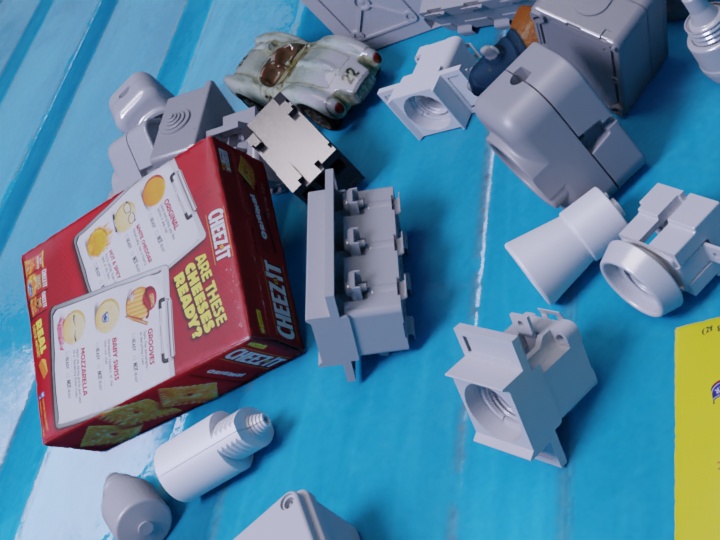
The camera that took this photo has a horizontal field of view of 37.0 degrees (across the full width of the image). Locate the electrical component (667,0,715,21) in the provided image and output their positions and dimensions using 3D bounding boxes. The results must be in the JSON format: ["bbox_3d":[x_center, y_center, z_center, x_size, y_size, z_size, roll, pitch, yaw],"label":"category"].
[{"bbox_3d":[0.202,-0.200,0.695,0.058,0.057,0.078,-12,47,41],"label":"electrical component"}]

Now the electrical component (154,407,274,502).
[{"bbox_3d":[-0.092,0.117,0.714,0.081,0.043,0.043,-32,37,22],"label":"electrical component"}]

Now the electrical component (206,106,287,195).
[{"bbox_3d":[-0.083,-0.098,0.896,0.042,0.081,0.063,-11,77,44],"label":"electrical component"}]

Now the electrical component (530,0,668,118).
[{"bbox_3d":[0.153,-0.146,0.668,0.062,0.096,0.061,32,80,26],"label":"electrical component"}]

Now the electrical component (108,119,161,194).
[{"bbox_3d":[-0.183,-0.081,0.972,0.059,0.095,0.054,-27,-6,28],"label":"electrical component"}]

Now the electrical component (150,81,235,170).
[{"bbox_3d":[-0.134,-0.100,0.933,0.048,0.099,0.099,-14,45,21],"label":"electrical component"}]

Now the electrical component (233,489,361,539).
[{"bbox_3d":[-0.042,0.193,0.570,0.109,0.056,0.108,-42,34,8],"label":"electrical component"}]

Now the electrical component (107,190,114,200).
[{"bbox_3d":[-0.211,-0.073,1.041,0.062,0.043,0.043,-39,34,9],"label":"electrical component"}]

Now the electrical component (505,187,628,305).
[{"bbox_3d":[0.122,-0.016,0.614,0.065,0.044,0.044,-38,35,6],"label":"electrical component"}]

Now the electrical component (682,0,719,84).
[{"bbox_3d":[0.206,-0.138,0.624,0.035,0.061,0.035,-29,38,26],"label":"electrical component"}]

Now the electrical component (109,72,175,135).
[{"bbox_3d":[-0.190,-0.138,1.035,0.054,0.095,0.059,-45,34,6],"label":"electrical component"}]

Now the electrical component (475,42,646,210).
[{"bbox_3d":[0.115,-0.078,0.633,0.059,0.095,0.053,-45,33,5],"label":"electrical component"}]

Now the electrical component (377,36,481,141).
[{"bbox_3d":[0.059,-0.138,0.805,0.081,0.042,0.063,-7,50,44],"label":"electrical component"}]

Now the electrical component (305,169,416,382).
[{"bbox_3d":[0.000,0.000,0.705,0.063,0.078,0.121,-8,43,6],"label":"electrical component"}]

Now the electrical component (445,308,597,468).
[{"bbox_3d":[0.086,0.057,0.554,0.064,0.081,0.042,-37,28,-27],"label":"electrical component"}]

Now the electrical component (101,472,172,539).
[{"bbox_3d":[-0.160,0.163,0.746,0.040,0.040,0.078,-52,34,-6],"label":"electrical component"}]

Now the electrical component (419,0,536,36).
[{"bbox_3d":[0.103,-0.221,0.819,0.121,0.079,0.063,5,82,50],"label":"electrical component"}]

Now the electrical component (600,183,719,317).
[{"bbox_3d":[0.159,-0.009,0.560,0.055,0.048,0.066,-45,33,-9],"label":"electrical component"}]

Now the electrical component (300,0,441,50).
[{"bbox_3d":[0.009,-0.246,0.912,0.109,0.109,0.056,-10,52,43],"label":"electrical component"}]
